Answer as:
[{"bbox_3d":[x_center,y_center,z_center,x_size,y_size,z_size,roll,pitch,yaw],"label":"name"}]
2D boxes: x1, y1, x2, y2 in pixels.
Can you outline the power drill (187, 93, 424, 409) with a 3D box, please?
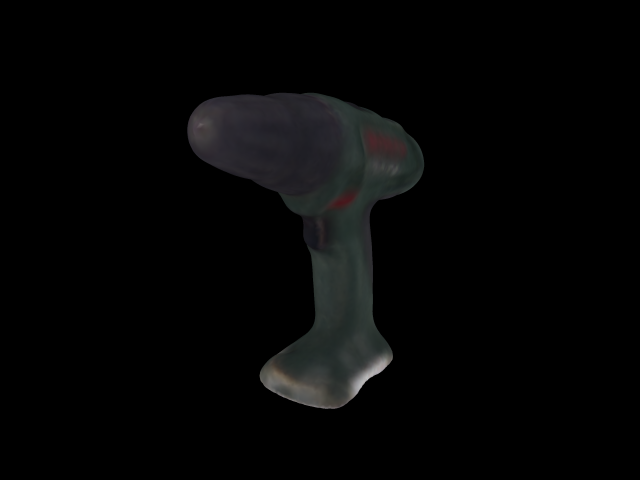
[{"bbox_3d":[0.004,0.001,0.400,0.075,0.208,0.230,11,21,30],"label":"power drill"}]
